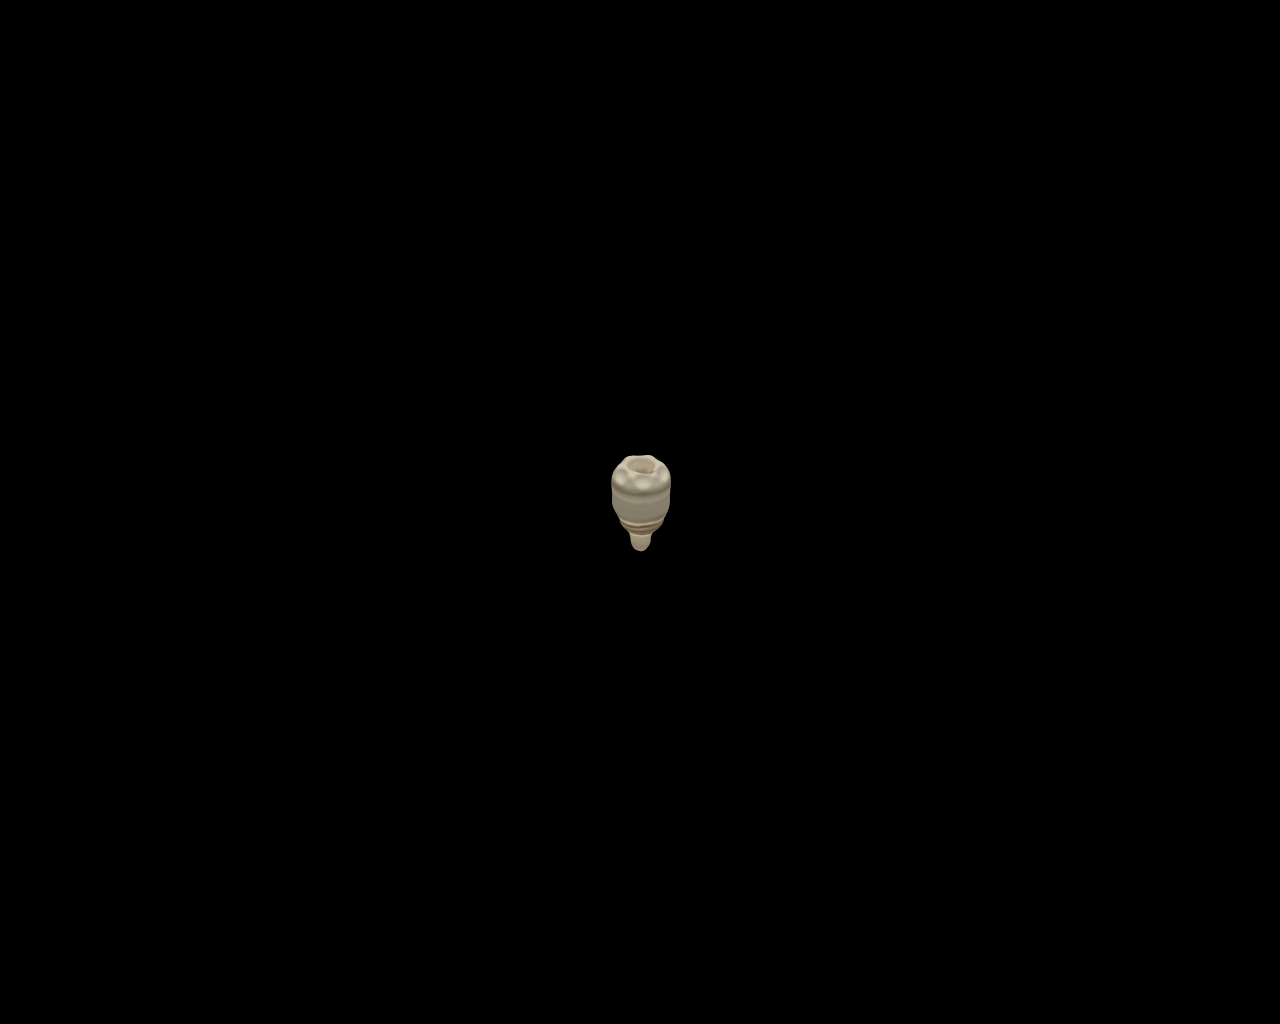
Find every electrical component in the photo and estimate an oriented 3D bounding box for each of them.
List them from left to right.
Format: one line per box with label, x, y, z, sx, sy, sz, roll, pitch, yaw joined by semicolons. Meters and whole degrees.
electrical component;0.001;-0.003;0.650;0.035;0.061;0.035;0;31;0
